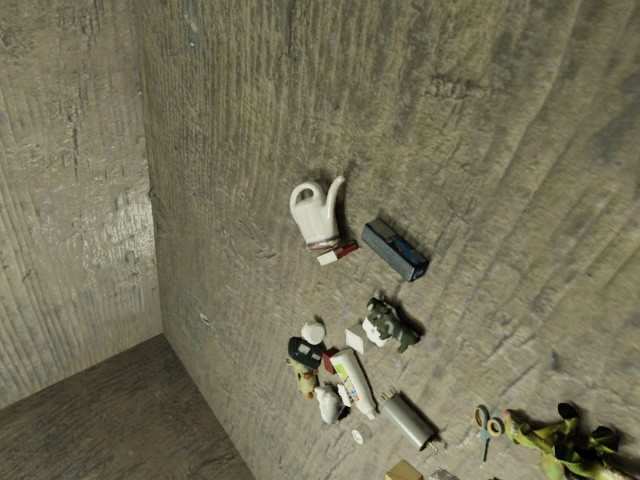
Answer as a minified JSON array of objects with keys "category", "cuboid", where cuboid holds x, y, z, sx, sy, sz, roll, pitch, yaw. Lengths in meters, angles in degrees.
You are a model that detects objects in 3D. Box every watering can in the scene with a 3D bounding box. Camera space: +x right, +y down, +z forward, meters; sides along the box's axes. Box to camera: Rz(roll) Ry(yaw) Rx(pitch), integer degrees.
[{"category":"watering can","cuboid":[0.005,-0.080,1.593,0.345,0.105,0.224,-12,97,60]}]

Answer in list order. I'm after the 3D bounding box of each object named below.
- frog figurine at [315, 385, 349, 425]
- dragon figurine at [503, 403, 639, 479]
[{"category":"frog figurine","cuboid":[0.029,0.625,1.984,0.161,0.124,0.134,27,151,31]},{"category":"dragon figurine","cuboid":[0.577,0.505,1.146,0.415,0.123,0.237,33,152,45]}]
